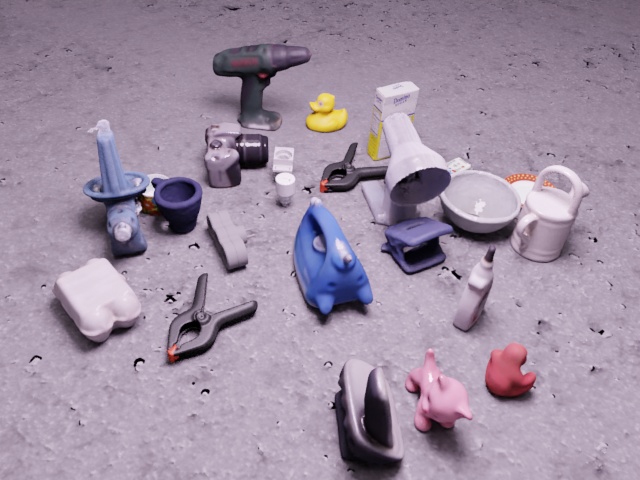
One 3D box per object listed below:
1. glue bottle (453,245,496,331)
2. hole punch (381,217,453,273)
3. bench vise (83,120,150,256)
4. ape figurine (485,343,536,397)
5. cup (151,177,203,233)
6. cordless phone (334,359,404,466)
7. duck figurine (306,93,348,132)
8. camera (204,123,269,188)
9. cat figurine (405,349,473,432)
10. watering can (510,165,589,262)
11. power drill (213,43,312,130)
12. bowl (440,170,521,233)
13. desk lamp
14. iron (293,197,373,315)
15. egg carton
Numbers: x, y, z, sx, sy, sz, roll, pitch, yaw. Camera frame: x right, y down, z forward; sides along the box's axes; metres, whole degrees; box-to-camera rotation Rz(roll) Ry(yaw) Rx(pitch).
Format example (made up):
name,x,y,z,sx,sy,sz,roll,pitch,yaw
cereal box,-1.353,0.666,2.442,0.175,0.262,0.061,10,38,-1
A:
name,x,y,z,sx,sy,sz,roll,pitch,yaw
glue bottle,0.267,0.074,0.961,0.037,0.173,0.078,26,48,22
hole punch,0.183,-0.006,1.096,0.109,0.091,0.100,-19,49,-23
bench vise,-0.361,-0.096,1.050,0.122,0.220,0.206,-25,51,-27
ape figurine,0.298,0.197,0.894,0.076,0.092,0.077,-18,48,-21
cup,-0.282,-0.067,1.117,0.117,0.095,0.092,28,49,23
cordless phone,0.074,0.212,0.792,0.094,0.185,0.147,-4,44,-9
duck figurine,0.018,-0.321,1.414,0.104,0.086,0.077,-6,45,-10
camera,-0.181,-0.197,1.258,0.137,0.101,0.143,-2,44,-7
cat figurine,0.175,0.221,0.840,0.067,0.118,0.127,-3,44,-8
watering can,0.446,-0.063,1.103,0.100,0.194,0.173,26,48,21
power drill,-0.136,-0.371,1.364,0.229,0.208,0.075,6,44,1
bowl,0.323,-0.067,1.184,0.167,0.075,0.167,3,44,-2
desk lamp,0.161,-0.127,1.132,0.118,0.214,0.203,-9,45,-13
iron,0.010,0.004,1.035,0.119,0.141,0.257,-11,46,-16
egg carton,-0.371,0.098,0.957,0.107,0.069,0.150,-31,54,-31
